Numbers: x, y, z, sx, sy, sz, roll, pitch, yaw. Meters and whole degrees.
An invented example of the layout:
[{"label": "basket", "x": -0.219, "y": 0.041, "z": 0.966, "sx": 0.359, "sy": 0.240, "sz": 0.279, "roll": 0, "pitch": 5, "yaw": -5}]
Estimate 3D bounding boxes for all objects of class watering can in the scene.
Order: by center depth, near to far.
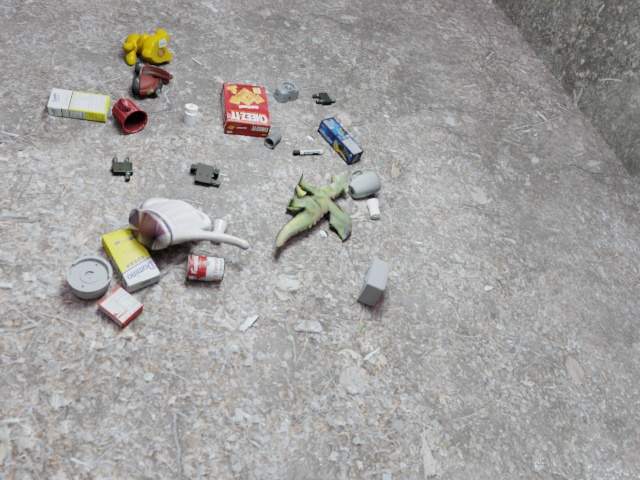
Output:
[{"label": "watering can", "x": -0.389, "y": -0.035, "z": 1.469, "sx": 0.350, "sy": 0.102, "sz": 0.227, "roll": 27, "pitch": 27, "yaw": 20}]

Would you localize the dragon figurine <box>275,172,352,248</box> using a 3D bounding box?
[{"label": "dragon figurine", "x": 0.005, "y": -0.086, "z": 1.704, "sx": 0.242, "sy": 0.420, "sz": 0.120, "roll": 26, "pitch": -38, "yaw": -11}]
